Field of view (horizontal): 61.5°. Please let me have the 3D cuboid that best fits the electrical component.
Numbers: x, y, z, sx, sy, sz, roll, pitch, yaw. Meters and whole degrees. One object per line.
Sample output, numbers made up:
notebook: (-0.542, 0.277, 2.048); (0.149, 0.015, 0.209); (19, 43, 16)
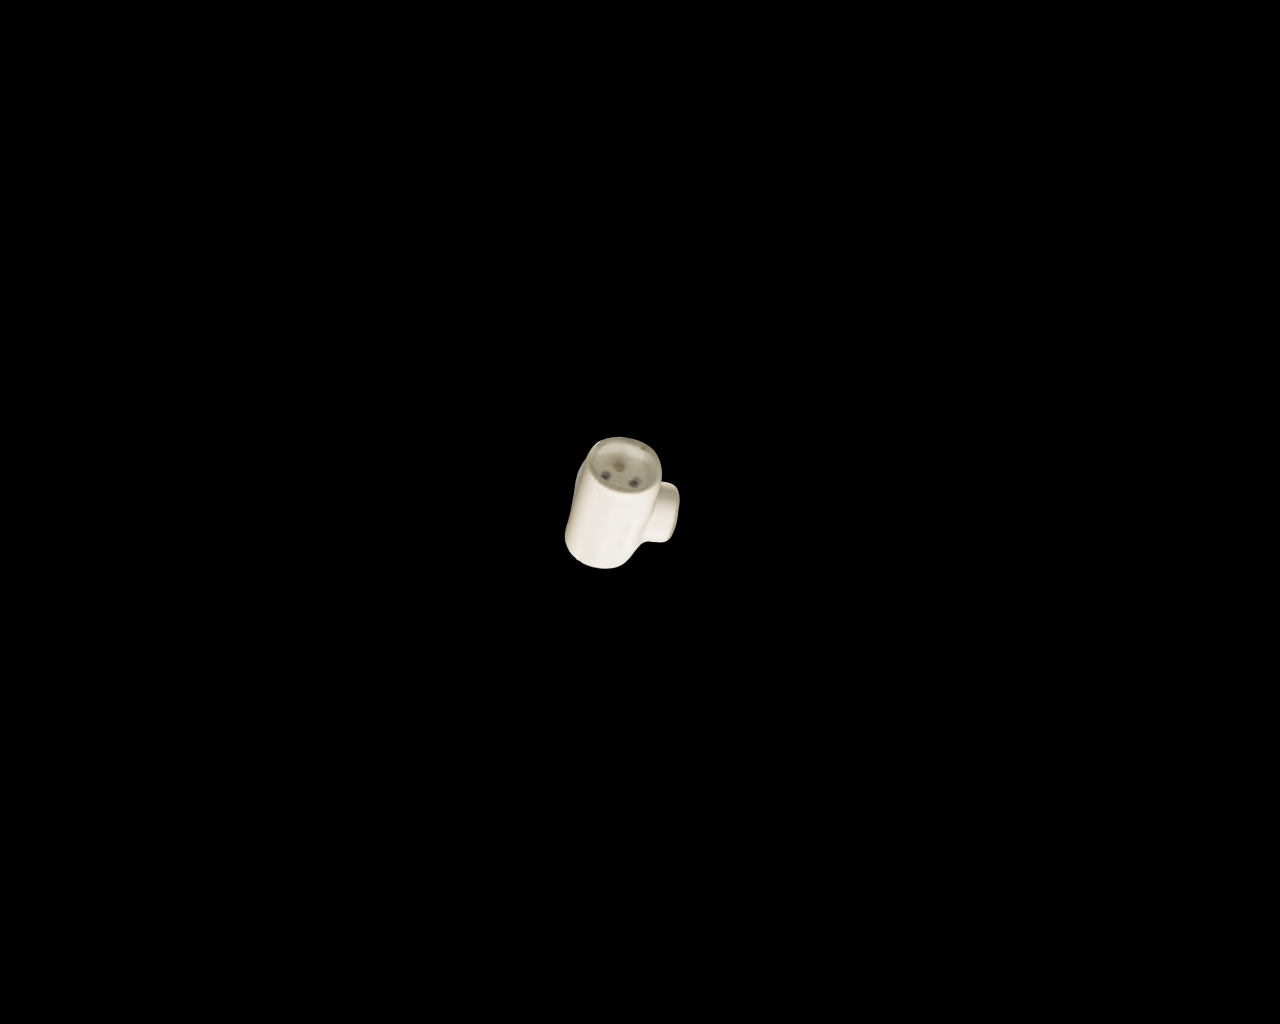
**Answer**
electrical component: (0.001, -0.003, 0.650); (0.079, 0.043, 0.077); (8, -39, -10)
